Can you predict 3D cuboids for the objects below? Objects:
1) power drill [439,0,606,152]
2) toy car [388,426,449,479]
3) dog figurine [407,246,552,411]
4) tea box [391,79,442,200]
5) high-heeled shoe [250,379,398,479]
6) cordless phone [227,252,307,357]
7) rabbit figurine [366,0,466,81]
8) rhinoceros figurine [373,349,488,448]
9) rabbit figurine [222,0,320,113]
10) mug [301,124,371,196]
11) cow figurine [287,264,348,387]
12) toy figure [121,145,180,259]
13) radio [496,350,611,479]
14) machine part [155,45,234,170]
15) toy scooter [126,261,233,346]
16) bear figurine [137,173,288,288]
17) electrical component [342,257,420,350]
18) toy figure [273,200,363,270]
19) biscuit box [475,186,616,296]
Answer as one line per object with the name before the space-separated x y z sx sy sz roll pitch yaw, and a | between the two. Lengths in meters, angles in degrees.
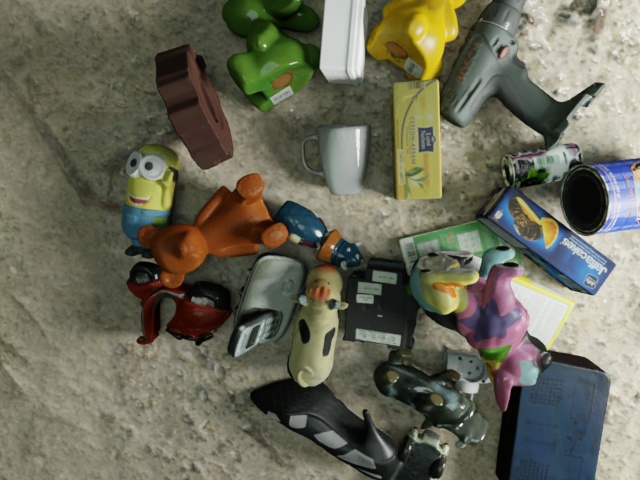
power drill | 0.296 -0.243 0.775 0.207 0.086 0.232 37 101 10
toy car | 0.142 0.400 0.876 0.074 0.056 0.201 25 96 9
dog figurine | 0.226 0.128 0.763 0.192 0.108 0.219 -6 103 6
tea box | 0.142 -0.145 0.805 0.068 0.098 0.169 -3 96 7
high-heeled shoe | 0.005 0.310 0.874 0.249 0.086 0.145 3 121 31
cordless phone | -0.091 0.094 0.807 0.089 0.184 0.146 21 97 8
rabbit figurine | 0.156 -0.339 0.773 0.122 0.162 0.173 36 80 13
rhinoceros figurine | 0.170 0.249 0.834 0.190 0.073 0.112 28 135 13
rabbit figurine | -0.083 -0.309 0.806 0.159 0.121 0.170 -31 77 14
mug | 0.027 -0.123 0.828 0.110 0.081 0.107 -4 104 3
cow figurine | -0.007 0.132 0.830 0.086 0.127 0.194 10 98 2
toy figure | -0.274 -0.064 0.865 0.082 0.089 0.180 6 105 -8
radio | 0.359 0.289 0.835 0.131 0.073 0.229 6 97 4
machine part | -0.181 -0.195 0.795 0.056 0.179 0.179 -19 93 3
toy scooter | -0.239 0.122 0.879 0.184 0.075 0.135 18 96 7
bear figurine | -0.167 -0.010 0.813 0.196 0.132 0.120 -25 96 -19
electrical component | 0.099 0.097 0.842 0.115 0.058 0.134 8 100 11
toy figure | -0.001 -0.004 0.851 0.154 0.058 0.064 36 85 3
biscuit box | 0.337 0.001 0.806 0.202 0.059 0.063 36 90 -4
